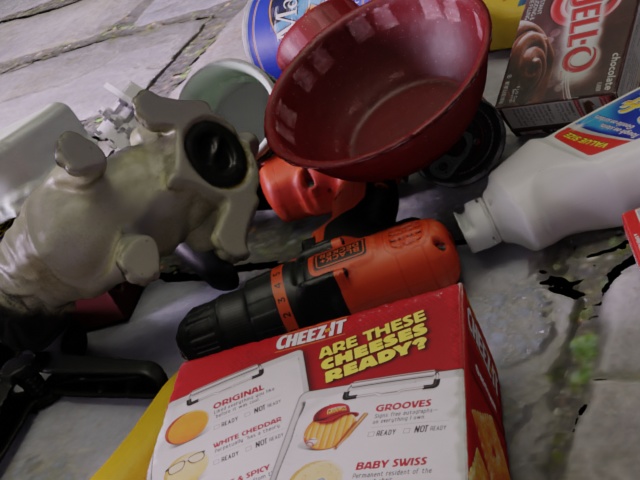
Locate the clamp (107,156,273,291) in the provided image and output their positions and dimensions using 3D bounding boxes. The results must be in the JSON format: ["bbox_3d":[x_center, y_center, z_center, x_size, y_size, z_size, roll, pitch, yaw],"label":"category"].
[{"bbox_3d":[-0.117,-0.018,0.795,0.171,0.039,0.120,10,35,3],"label":"clamp"}]

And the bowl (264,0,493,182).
[{"bbox_3d":[0.046,-0.090,0.686,0.162,0.055,0.162,-22,41,20],"label":"bowl"}]

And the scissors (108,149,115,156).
[{"bbox_3d":[-0.201,-0.023,0.872,0.016,0.096,0.201,19,57,-3],"label":"scissors"}]

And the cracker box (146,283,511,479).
[{"bbox_3d":[0.002,0.126,0.485,0.164,0.072,0.213,-17,29,16],"label":"cracker box"}]

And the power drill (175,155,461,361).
[{"bbox_3d":[-0.005,0.001,0.713,0.184,0.057,0.187,-19,32,10],"label":"power drill"}]

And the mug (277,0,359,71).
[{"bbox_3d":[0.023,-0.135,0.860,0.093,0.117,0.081,-40,72,8],"label":"mug"}]

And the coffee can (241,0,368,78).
[{"bbox_3d":[0.015,-0.188,0.957,0.141,0.103,0.102,-5,35,34],"label":"coffee can"}]

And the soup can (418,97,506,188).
[{"bbox_3d":[0.085,-0.088,0.769,0.068,0.068,0.102,-26,28,3],"label":"soup can"}]

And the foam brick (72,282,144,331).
[{"bbox_3d":[-0.168,0.025,0.814,0.051,0.053,0.078,-15,31,21],"label":"foam brick"}]

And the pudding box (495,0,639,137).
[{"bbox_3d":[0.182,-0.130,0.756,0.090,0.039,0.113,-4,56,38],"label":"pudding box"}]

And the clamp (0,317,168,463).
[{"bbox_3d":[-0.188,0.095,0.732,0.164,0.036,0.210,-28,28,-3],"label":"clamp"}]

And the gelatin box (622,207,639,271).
[{"bbox_3d":[0.210,0.000,0.557,0.089,0.030,0.073,-19,28,15],"label":"gelatin box"}]

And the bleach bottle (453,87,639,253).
[{"bbox_3d":[0.200,-0.052,0.622,0.251,0.068,0.102,-25,28,9],"label":"bleach bottle"}]

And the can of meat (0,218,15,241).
[{"bbox_3d":[-0.279,0.029,0.898,0.084,0.057,0.102,-21,28,17],"label":"can of meat"}]

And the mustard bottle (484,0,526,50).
[{"bbox_3d":[0.172,-0.196,0.884,0.192,0.058,0.096,-1,37,39],"label":"mustard bottle"}]

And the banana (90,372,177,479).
[{"bbox_3d":[-0.120,0.140,0.598,0.070,0.037,0.197,10,45,47],"label":"banana"}]
